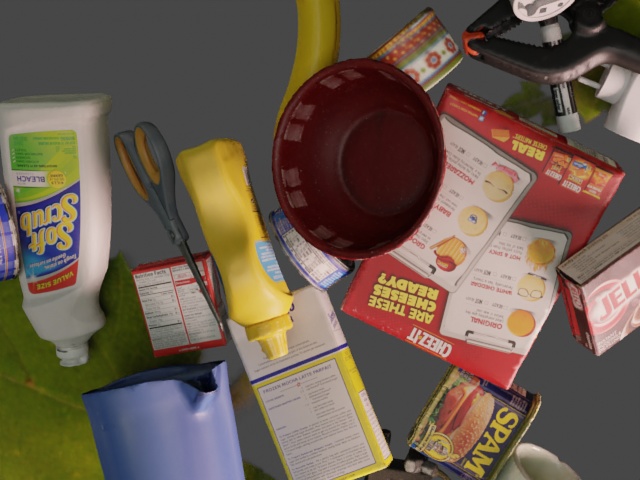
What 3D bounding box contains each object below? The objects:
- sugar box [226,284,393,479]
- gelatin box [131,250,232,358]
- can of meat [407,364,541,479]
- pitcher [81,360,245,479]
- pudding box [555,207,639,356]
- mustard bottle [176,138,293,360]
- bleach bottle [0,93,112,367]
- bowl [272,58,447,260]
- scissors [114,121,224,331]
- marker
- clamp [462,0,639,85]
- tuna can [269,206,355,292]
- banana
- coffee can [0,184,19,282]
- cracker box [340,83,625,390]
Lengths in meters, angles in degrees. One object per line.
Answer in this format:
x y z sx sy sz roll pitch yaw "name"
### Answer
-0.010 0.136 0.972 0.093 0.048 0.176 -22 83 12 "sugar box"
-0.128 0.060 0.998 0.073 0.030 0.089 -11 101 12 "gelatin box"
0.138 0.164 0.967 0.084 0.057 0.102 31 104 6 "can of meat"
-0.131 0.237 0.967 0.145 0.149 0.243 -12 87 2 "pitcher"
0.256 0.031 0.892 0.113 0.039 0.090 -36 133 -12 "pudding box"
-0.067 0.011 0.925 0.058 0.096 0.191 -20 87 4 "mustard bottle"
-0.232 -0.006 0.982 0.102 0.068 0.251 -1 105 10 "bleach bottle"
0.041 -0.065 0.873 0.162 0.055 0.162 0 91 32 "bowl"
-0.125 -0.021 0.939 0.016 0.096 0.202 -26 75 -29 "scissors"
0.201 -0.151 0.907 0.020 0.020 0.121 -12 101 11 "marker"
0.220 -0.185 0.862 0.210 0.036 0.164 -2 75 10 "clamp"
-0.006 0.001 0.937 0.034 0.086 0.086 -35 96 13 "tuna can"
-0.014 -0.179 0.926 0.070 0.037 0.198 1 102 27 "banana"
-0.352 0.002 0.946 0.140 0.103 0.103 -15 103 -28 "coffee can"
0.137 -0.005 0.923 0.164 0.072 0.214 26 106 3 "cracker box"
